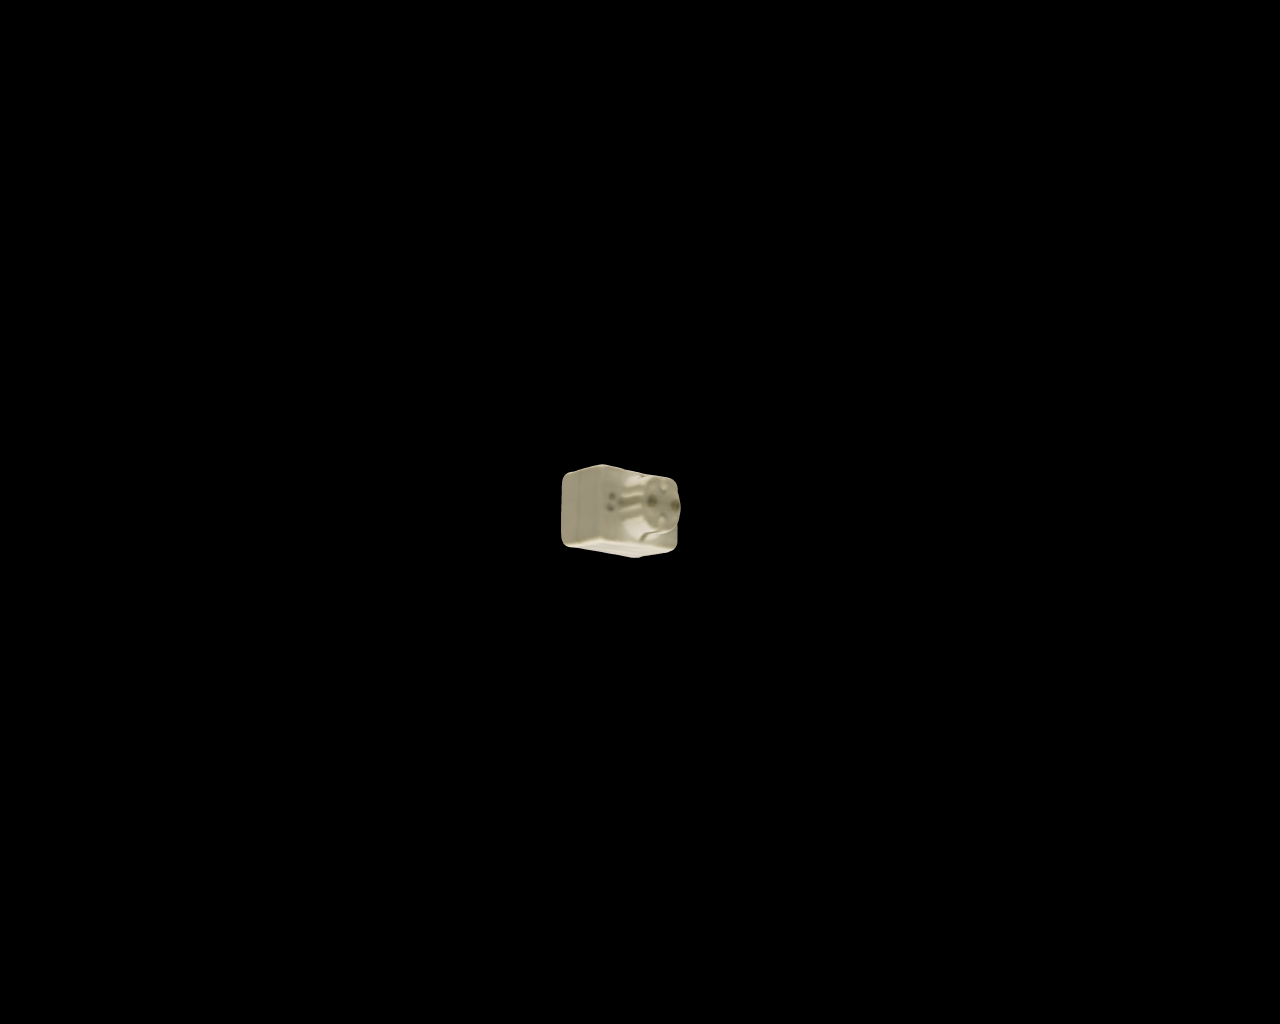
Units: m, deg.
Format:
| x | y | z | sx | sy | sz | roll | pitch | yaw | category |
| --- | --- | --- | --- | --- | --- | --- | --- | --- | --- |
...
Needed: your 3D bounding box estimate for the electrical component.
| x | y | z | sx | sy | sz | roll | pitch | yaw | category |
| --- | --- | --- | --- | --- | --- | --- | --- | --- | --- |
| 0.001 | -0.003 | 0.650 | 0.066 | 0.047 | 0.076 | 11 | -16 | -42 | electrical component |
